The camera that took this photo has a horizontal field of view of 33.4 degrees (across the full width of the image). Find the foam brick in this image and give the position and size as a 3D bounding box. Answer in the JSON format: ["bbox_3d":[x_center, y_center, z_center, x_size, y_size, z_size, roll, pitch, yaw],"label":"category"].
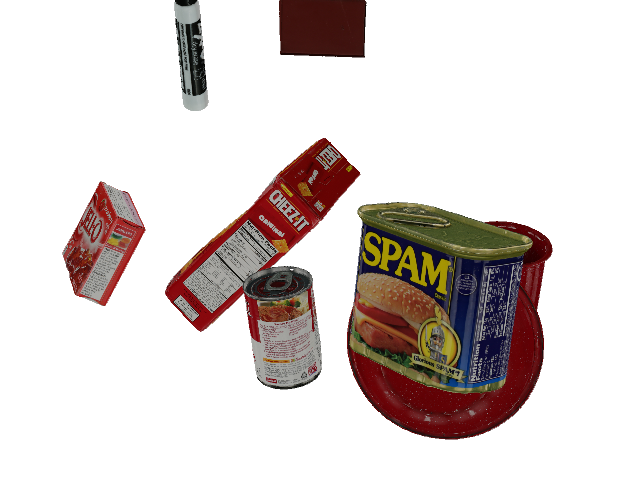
[{"bbox_3d":[0.001,-0.195,0.967,0.078,0.051,0.053,2,16,-3],"label":"foam brick"}]

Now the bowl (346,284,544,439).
[{"bbox_3d":[0.096,0.088,0.850,0.162,0.162,0.055,0,7,12],"label":"bowl"}]

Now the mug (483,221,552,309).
[{"bbox_3d":[0.185,0.031,1.113,0.093,0.081,0.117,-5,31,-12],"label":"mug"}]

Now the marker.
[{"bbox_3d":[-0.092,-0.142,0.747,0.020,0.020,0.121,0,-42,-1],"label":"marker"}]

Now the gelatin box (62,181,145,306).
[{"bbox_3d":[-0.178,0.001,0.869,0.030,0.073,0.089,24,13,-28],"label":"gelatin box"}]

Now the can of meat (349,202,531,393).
[{"bbox_3d":[0.063,0.031,0.600,0.057,0.084,0.102,-7,19,-39],"label":"can of meat"}]

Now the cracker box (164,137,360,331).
[{"bbox_3d":[-0.067,-0.010,1.230,0.214,0.072,0.164,-43,4,27],"label":"cracker box"}]

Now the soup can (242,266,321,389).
[{"bbox_3d":[-0.036,0.085,1.042,0.068,0.102,0.068,-5,24,2],"label":"soup can"}]
